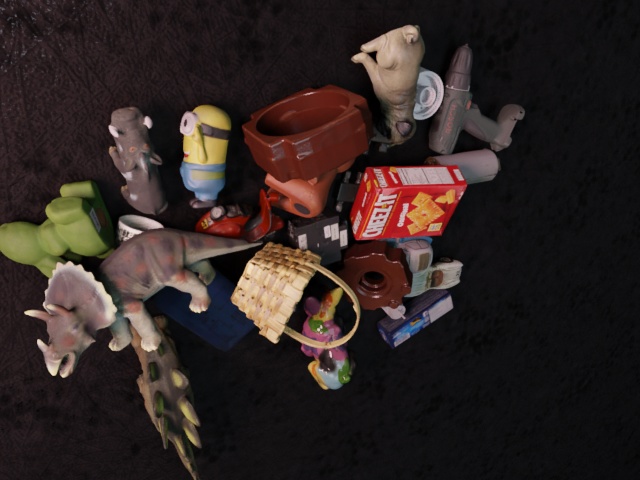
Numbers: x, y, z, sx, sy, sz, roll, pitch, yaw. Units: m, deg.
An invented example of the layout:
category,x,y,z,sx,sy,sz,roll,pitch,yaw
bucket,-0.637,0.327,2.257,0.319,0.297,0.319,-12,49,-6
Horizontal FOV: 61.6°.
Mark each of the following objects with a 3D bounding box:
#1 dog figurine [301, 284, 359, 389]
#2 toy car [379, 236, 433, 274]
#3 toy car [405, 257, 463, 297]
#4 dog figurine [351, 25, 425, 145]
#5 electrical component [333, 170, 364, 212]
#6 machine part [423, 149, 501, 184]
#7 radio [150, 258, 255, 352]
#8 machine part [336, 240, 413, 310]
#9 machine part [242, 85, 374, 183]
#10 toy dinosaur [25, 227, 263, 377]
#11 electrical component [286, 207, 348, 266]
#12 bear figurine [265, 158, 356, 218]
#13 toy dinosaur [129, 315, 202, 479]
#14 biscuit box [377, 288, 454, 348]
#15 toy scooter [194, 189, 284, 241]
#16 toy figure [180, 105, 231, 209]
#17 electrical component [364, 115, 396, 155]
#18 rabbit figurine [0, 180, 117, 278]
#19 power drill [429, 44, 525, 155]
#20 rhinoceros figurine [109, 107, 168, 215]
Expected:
category,x,y,z,sx,sy,sz,roll,pitch,yaw
dog figurine,0.017,0.203,1.198,0.108,0.192,0.219,-15,135,-15
toy car,0.209,0.038,1.263,0.162,0.103,0.109,-5,113,-26
toy car,0.273,0.094,1.356,0.202,0.056,0.073,-10,118,-26
dog figurine,0.157,-0.285,1.011,0.121,0.172,0.190,-21,94,-9
electrical component,0.062,-0.105,1.162,0.063,0.021,0.094,4,111,-31
machine part,0.327,-0.165,1.248,0.243,0.079,0.079,-12,118,-24
radio,-0.226,0.118,1.078,0.131,0.073,0.229,-46,125,-1
machine part,0.122,0.083,1.212,0.179,0.056,0.179,7,127,9
machine part,-0.021,-0.192,0.961,0.201,0.201,0.087,-28,126,-16
toy dinosaur,-0.285,0.056,0.887,0.405,0.131,0.192,-44,127,-29
electrical component,-0.002,-0.003,1.153,0.134,0.058,0.114,-15,122,-23
bear figurine,-0.010,-0.146,1.058,0.132,0.120,0.196,24,70,5
toy dinosaur,-0.296,0.314,1.055,0.105,0.199,0.470,-21,120,-16
biscuit box,0.245,0.194,1.386,0.203,0.063,0.059,-30,125,-13
toy scooter,-0.142,-0.042,1.023,0.184,0.075,0.135,-8,151,-31
toy figure,-0.203,-0.148,0.956,0.089,0.082,0.180,-17,114,-44
electrical component,0.128,-0.230,1.128,0.078,0.045,0.102,3,112,0
rabbit figurine,-0.438,-0.006,0.892,0.170,0.121,0.158,-15,128,-2
power drill,0.349,-0.290,1.189,0.207,0.086,0.231,8,111,-29
rhinoceros figurine,-0.304,-0.128,0.890,0.073,0.112,0.190,-16,128,-20
